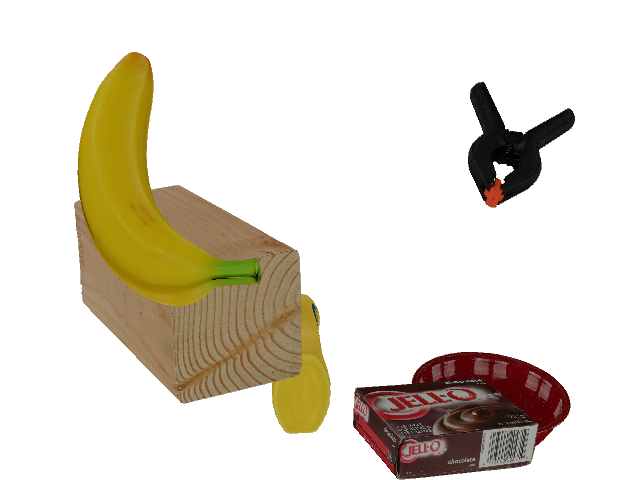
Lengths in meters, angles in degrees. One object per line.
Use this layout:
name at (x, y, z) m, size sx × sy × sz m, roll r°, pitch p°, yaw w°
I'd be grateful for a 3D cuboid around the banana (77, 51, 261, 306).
banana at (-0.095, -0.029, 0.569) m, size 0.069 × 0.198 × 0.037 m, roll -22°, pitch -39°, yaw -11°

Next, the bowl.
bowl at (0.172, 0.177, 1.101) m, size 0.162 × 0.055 × 0.162 m, roll 3°, pitch 24°, yaw -1°

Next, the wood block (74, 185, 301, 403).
wood block at (-0.100, 0.030, 0.764) m, size 0.090 × 0.090 × 0.206 m, roll -10°, pitch 19°, yaw -27°

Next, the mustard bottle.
mustard bottle at (-0.026, 0.111, 1.125) m, size 0.058 × 0.096 × 0.191 m, roll -3°, pitch 26°, yaw -4°

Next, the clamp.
clamp at (0.199, -0.109, 1.169) m, size 0.120 × 0.039 × 0.171 m, roll 21°, pitch 49°, yaw 17°

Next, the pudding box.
pudding box at (0.091, 0.138, 0.800) m, size 0.113 × 0.039 × 0.090 m, roll 0°, pitch 16°, yaw -20°
